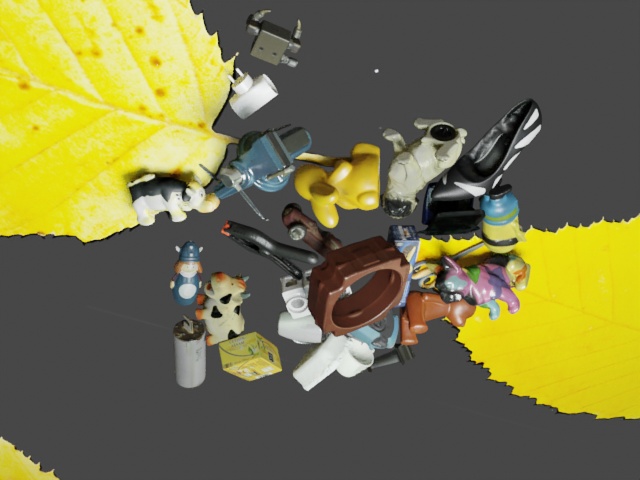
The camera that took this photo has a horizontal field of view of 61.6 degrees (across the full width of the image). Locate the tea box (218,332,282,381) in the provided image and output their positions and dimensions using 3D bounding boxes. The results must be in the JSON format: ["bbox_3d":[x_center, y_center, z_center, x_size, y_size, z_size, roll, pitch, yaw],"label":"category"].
[{"bbox_3d":[-0.166,0.284,1.303,0.098,0.068,0.169,-19,152,4],"label":"tea box"}]

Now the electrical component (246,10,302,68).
[{"bbox_3d":[-0.077,-0.339,0.903,0.102,0.045,0.078,13,152,-14],"label":"electrical component"}]

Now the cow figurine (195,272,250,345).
[{"bbox_3d":[-0.215,0.151,1.223,0.127,0.086,0.194,-9,131,-4],"label":"cow figurine"}]

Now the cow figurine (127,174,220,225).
[{"bbox_3d":[-0.283,-0.089,1.038,0.167,0.068,0.098,-8,120,7],"label":"cow figurine"}]

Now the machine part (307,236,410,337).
[{"bbox_3d":[0.078,0.097,1.125,0.201,0.087,0.201,-18,137,-23],"label":"machine part"}]

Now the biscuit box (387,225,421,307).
[{"bbox_3d":[0.178,0.064,1.230,0.059,0.063,0.202,-1,126,-7],"label":"biscuit box"}]

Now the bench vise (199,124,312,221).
[{"bbox_3d":[-0.126,-0.124,0.978,0.241,0.224,0.128,-23,113,44],"label":"bench vise"}]

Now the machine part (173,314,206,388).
[{"bbox_3d":[-0.316,0.277,1.307,0.079,0.079,0.243,3,126,-10],"label":"machine part"}]

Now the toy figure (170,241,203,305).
[{"bbox_3d":[-0.288,0.073,1.174,0.064,0.058,0.154,-22,139,-44],"label":"toy figure"}]

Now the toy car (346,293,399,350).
[{"bbox_3d":[0.105,0.203,1.304,0.161,0.109,0.103,29,142,-17],"label":"toy car"}]

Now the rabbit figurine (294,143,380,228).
[{"bbox_3d":[0.030,-0.100,1.047,0.173,0.162,0.121,7,139,8],"label":"rabbit figurine"}]

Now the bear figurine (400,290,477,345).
[{"bbox_3d":[0.295,0.182,1.302,0.196,0.132,0.120,6,148,-8],"label":"bear figurine"}]

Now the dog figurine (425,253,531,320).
[{"bbox_3d":[0.356,0.079,1.226,0.219,0.191,0.108,30,158,-12],"label":"dog figurine"}]

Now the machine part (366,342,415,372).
[{"bbox_3d":[0.183,0.314,1.436,0.139,0.039,0.084,-20,132,4],"label":"machine part"}]

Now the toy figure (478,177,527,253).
[{"bbox_3d":[0.388,-0.050,1.167,0.089,0.082,0.180,-15,133,17],"label":"toy figure"}]

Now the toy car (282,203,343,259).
[{"bbox_3d":[-0.002,-0.003,1.135,0.053,0.089,0.202,-42,122,16],"label":"toy car"}]

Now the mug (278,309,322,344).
[{"bbox_3d":[-0.049,0.210,1.304,0.107,0.081,0.109,7,138,-1],"label":"mug"}]

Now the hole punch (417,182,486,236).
[{"bbox_3d":[0.278,-0.066,1.145,0.142,0.092,0.115,-6,157,-7],"label":"hole punch"}]

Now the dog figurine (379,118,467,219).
[{"bbox_3d":[0.205,-0.134,1.076,0.172,0.121,0.190,-7,141,2],"label":"dog figurine"}]

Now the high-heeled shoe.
[{"bbox_3d":[0.323,-0.171,1.048,0.249,0.086,0.145,-32,148,-7],"label":"high-heeled shoe"}]
